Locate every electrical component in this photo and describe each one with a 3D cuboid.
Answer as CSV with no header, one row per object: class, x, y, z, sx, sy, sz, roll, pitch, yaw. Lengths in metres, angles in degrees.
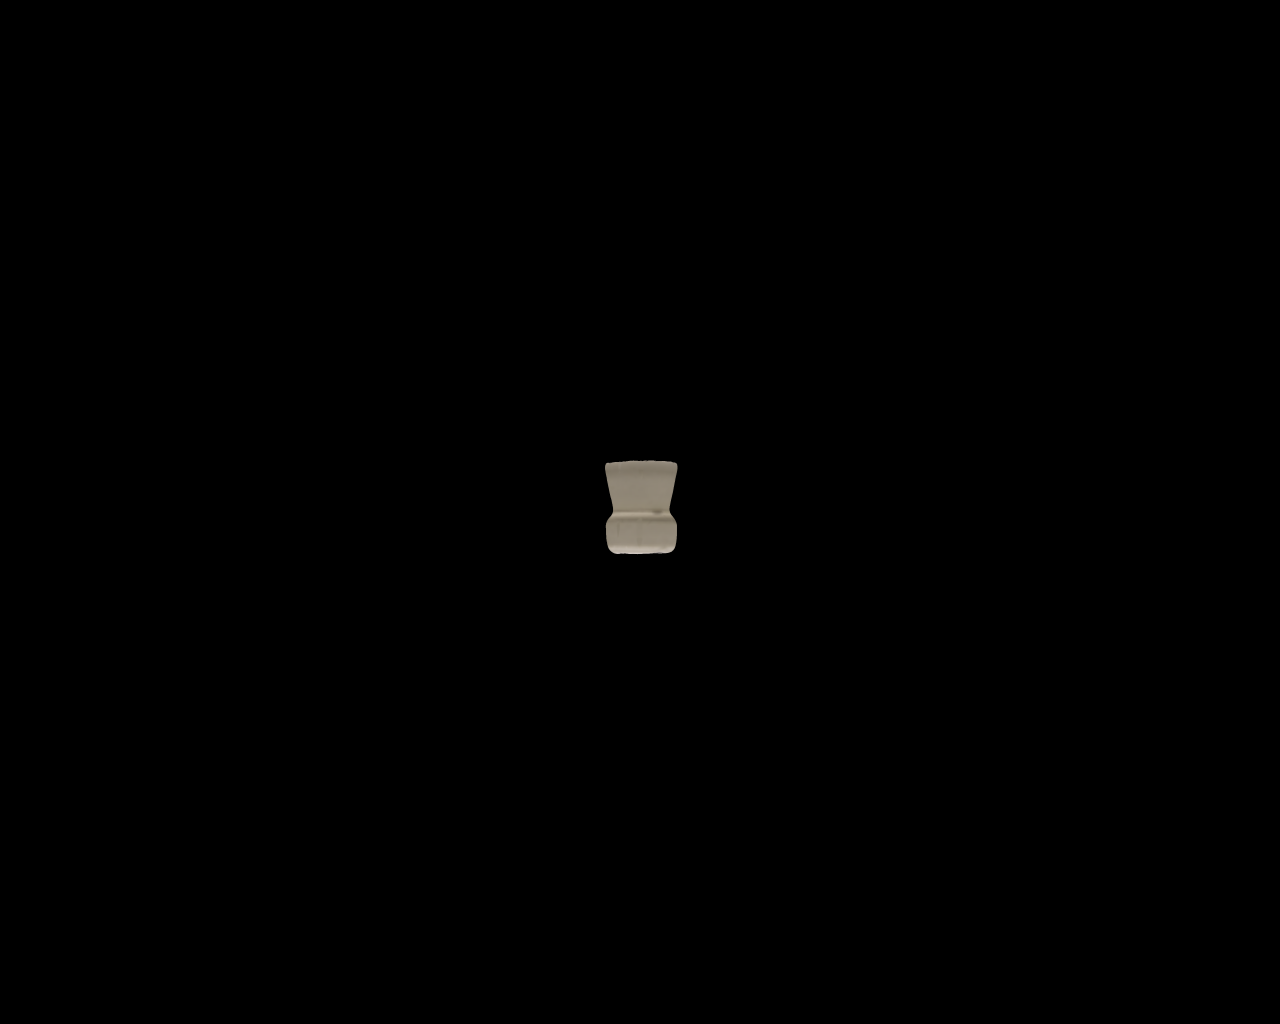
electrical component,0.001,-0.003,0.650,0.045,0.055,0.045,0,-2,0
